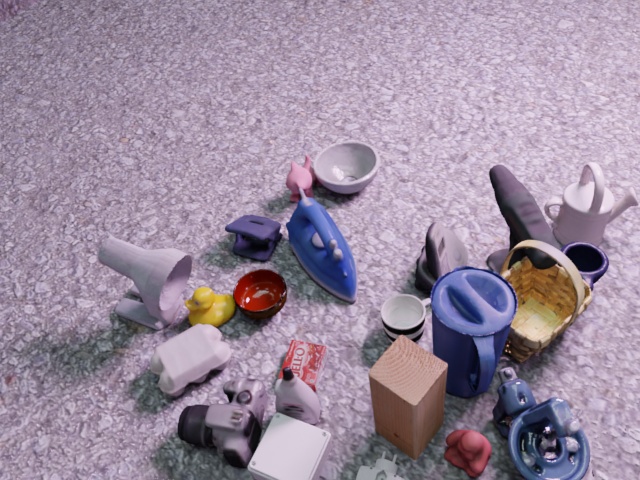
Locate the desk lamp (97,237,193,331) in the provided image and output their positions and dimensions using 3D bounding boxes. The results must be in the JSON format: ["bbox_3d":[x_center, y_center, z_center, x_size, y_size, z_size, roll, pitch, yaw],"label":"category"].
[{"bbox_3d":[-0.350,0.088,1.164,0.202,0.214,0.118,13,52,20],"label":"desk lamp"}]

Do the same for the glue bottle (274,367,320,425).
[{"bbox_3d":[-0.046,0.265,0.986,0.078,0.173,0.037,-1,48,9],"label":"glue bottle"}]

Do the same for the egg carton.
[{"bbox_3d":[-0.252,0.232,1.117,0.150,0.069,0.107,-30,51,-18],"label":"egg carton"}]

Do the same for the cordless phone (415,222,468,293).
[{"bbox_3d":[0.248,0.015,1.158,0.094,0.185,0.148,12,51,19],"label":"cordless phone"}]

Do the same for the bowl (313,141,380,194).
[{"bbox_3d":[0.068,-0.168,1.426,0.167,0.075,0.167,-4,48,5],"label":"bowl"}]

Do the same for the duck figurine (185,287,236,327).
[{"bbox_3d":[-0.231,0.131,1.193,0.104,0.086,0.077,-18,48,-8],"label":"duck figurine"}]

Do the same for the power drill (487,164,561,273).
[{"bbox_3d":[0.391,-0.010,1.143,0.075,0.209,0.229,-17,48,-7],"label":"power drill"}]

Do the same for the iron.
[{"bbox_3d":[0.011,0.004,1.233,0.119,0.142,0.257,-24,49,-12],"label":"iron"}]

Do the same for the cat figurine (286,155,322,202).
[{"bbox_3d":[-0.043,-0.153,1.399,0.067,0.118,0.128,9,50,16],"label":"cat figurine"}]

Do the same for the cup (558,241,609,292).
[{"bbox_3d":[0.511,0.075,1.125,0.091,0.095,0.118,0,48,9],"label":"cup"}]

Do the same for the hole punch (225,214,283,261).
[{"bbox_3d":[-0.151,-0.021,1.315,0.108,0.091,0.101,13,52,20],"label":"hole punch"}]

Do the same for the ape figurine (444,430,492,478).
[{"bbox_3d":[0.244,0.339,0.930,0.076,0.092,0.077,-13,48,-3],"label":"ape figurine"}]

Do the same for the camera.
[{"bbox_3d":[-0.175,0.312,1.012,0.136,0.101,0.143,3,49,12],"label":"camera"}]

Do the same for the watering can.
[{"bbox_3d":[0.562,-0.079,1.189,0.173,0.194,0.100,-17,48,-7],"label":"watering can"}]

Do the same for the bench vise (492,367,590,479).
[{"bbox_3d":[0.326,0.283,0.881,0.122,0.220,0.206,-29,51,-17],"label":"bench vise"}]
